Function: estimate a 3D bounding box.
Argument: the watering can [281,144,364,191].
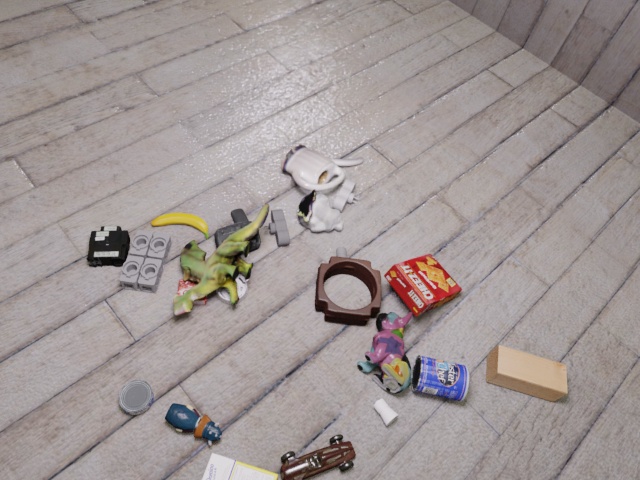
[{"bbox_3d":[0.002,-0.277,1.915,0.226,0.101,0.353,31,39,18],"label":"watering can"}]

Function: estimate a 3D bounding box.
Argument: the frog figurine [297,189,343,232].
[{"bbox_3d":[0.005,-0.090,1.790,0.158,0.140,0.121,25,-34,-36],"label":"frog figurine"}]

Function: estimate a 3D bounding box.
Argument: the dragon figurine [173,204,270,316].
[{"bbox_3d":[-0.320,0.050,1.557,0.243,0.418,0.119,10,-29,18],"label":"dragon figurine"}]
